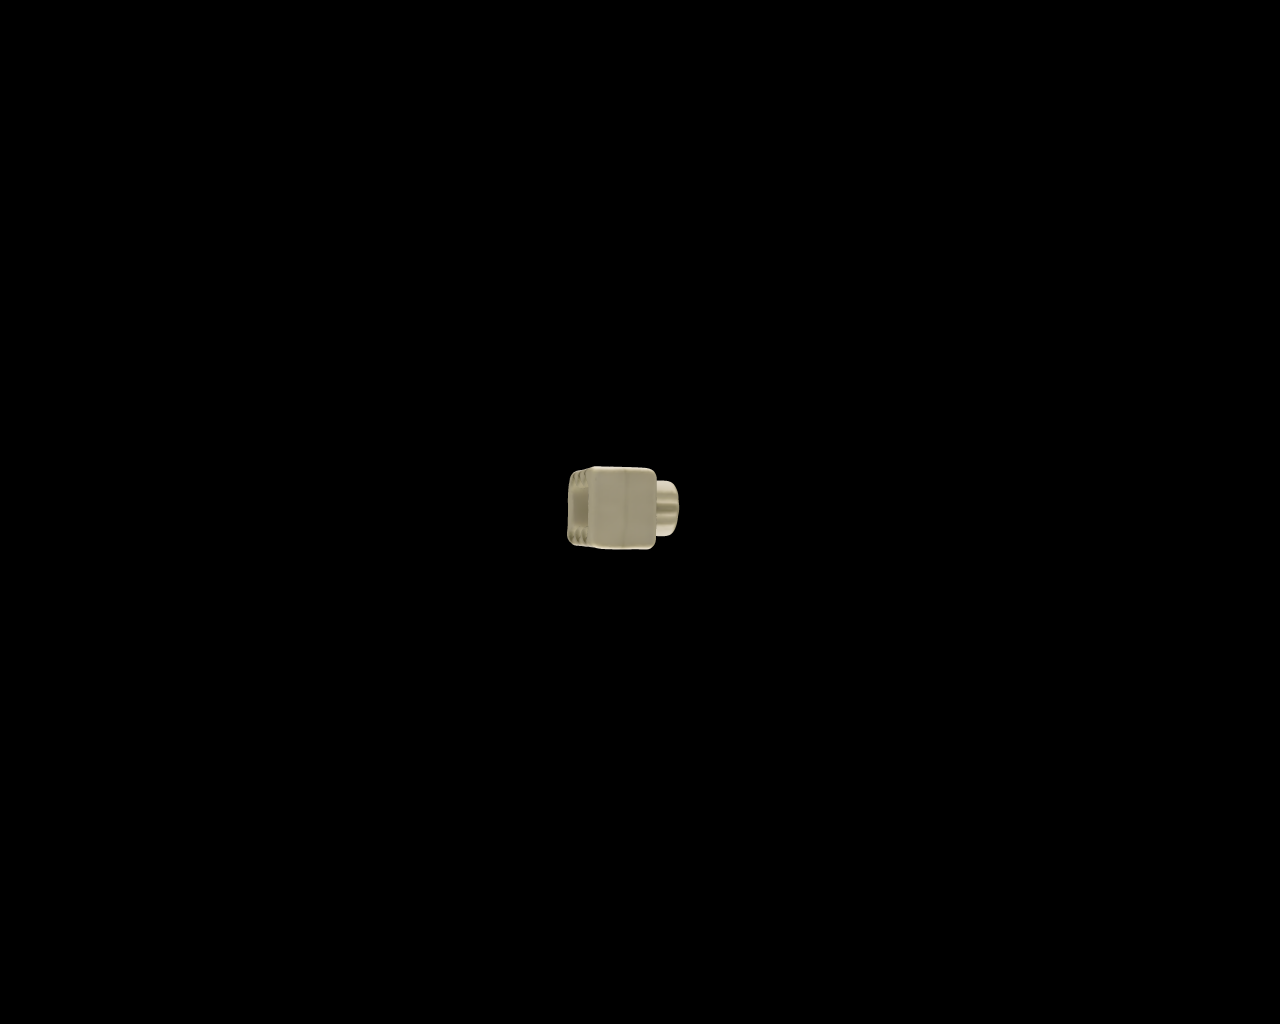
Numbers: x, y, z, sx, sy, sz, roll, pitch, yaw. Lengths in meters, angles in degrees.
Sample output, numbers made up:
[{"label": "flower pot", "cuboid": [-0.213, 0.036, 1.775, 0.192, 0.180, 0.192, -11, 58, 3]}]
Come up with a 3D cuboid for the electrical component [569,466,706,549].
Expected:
[{"label": "electrical component", "cuboid": [0.001, -0.003, 0.650, 0.077, 0.047, 0.065, 0, 0, -15]}]
